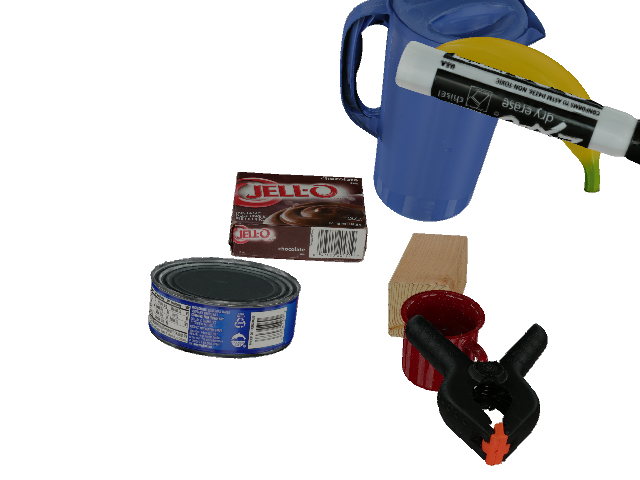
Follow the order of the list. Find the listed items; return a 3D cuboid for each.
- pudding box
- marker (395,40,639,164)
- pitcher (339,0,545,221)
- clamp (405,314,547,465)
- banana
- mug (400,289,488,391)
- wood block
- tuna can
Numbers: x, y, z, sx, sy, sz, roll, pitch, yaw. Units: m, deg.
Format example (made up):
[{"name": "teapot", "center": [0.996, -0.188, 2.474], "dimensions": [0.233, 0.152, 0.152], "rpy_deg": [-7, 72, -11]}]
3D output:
[{"name": "pudding box", "center": [-0.019, -0.021, 0.905], "dimensions": [0.113, 0.039, 0.090], "rpy_deg": [4, 32, -4]}, {"name": "marker", "center": [0.088, -0.050, 0.410], "dimensions": [0.121, 0.020, 0.020], "rpy_deg": [21, 5, 13]}, {"name": "pitcher", "center": [0.109, -0.138, 1.066], "dimensions": [0.144, 0.243, 0.149], "rpy_deg": [-32, 57, -32]}, {"name": "clamp", "center": [0.141, 0.112, 0.854], "dimensions": [0.120, 0.039, 0.171], "rpy_deg": [-5, 33, -5]}, {"name": "banana", "center": [0.148, -0.115, 0.812], "dimensions": [0.037, 0.070, 0.198], "rpy_deg": [2, 32, -43]}, {"name": "mug", "center": [0.141, 0.119, 1.186], "dimensions": [0.093, 0.081, 0.117], "rpy_deg": [-23, 39, -34]}, {"name": "wood block", "center": [0.167, 0.067, 1.630], "dimensions": [0.091, 0.090, 0.206], "rpy_deg": [4, 22, 14]}, {"name": "tuna can", "center": [-0.055, 0.038, 0.613], "dimensions": [0.086, 0.034, 0.086], "rpy_deg": [6, 14, -2]}]
